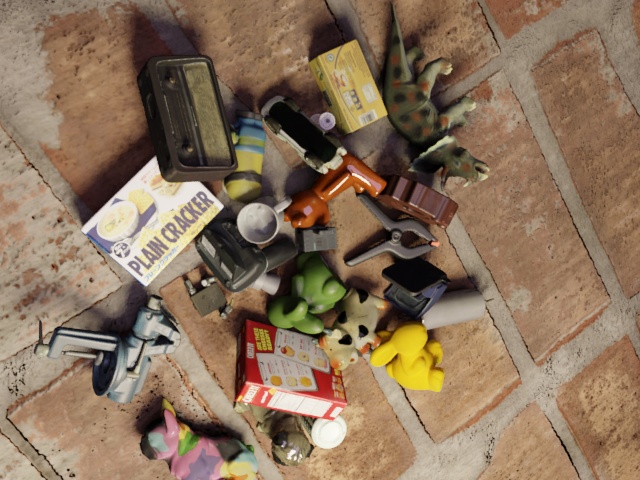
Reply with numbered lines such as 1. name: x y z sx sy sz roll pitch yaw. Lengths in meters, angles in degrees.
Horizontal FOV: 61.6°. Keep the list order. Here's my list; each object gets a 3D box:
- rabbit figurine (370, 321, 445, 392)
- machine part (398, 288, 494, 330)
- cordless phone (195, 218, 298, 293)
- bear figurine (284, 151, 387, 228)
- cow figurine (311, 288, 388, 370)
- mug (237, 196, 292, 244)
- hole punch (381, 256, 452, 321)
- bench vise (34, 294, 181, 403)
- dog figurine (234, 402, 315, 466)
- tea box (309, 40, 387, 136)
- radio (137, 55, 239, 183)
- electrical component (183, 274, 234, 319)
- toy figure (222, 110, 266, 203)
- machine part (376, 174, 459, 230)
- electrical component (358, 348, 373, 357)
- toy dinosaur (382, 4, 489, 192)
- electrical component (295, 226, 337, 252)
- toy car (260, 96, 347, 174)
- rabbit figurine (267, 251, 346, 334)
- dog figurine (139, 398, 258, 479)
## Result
1. rabbit figurine: 0.196 0.239 1.191 0.163 0.122 0.173 4 136 18
2. machine part: 0.293 0.160 1.249 0.243 0.079 0.079 -9 98 -19
3. cordless phone: -0.143 0.011 1.092 0.184 0.088 0.147 -26 65 -40
4. bear figurine: 0.021 -0.086 1.114 0.132 0.120 0.196 38 84 -22
5. cow figurine: 0.063 0.184 1.134 0.127 0.085 0.195 30 49 -11
6. mug: -0.103 -0.055 1.061 0.109 0.107 0.080 -40 99 16
7. hole punch: 0.209 0.103 1.192 0.116 0.142 0.092 -26 128 -27
8. bench vise: -0.387 0.194 0.989 0.240 0.129 0.223 18 109 -37
9. dog figurine: -0.095 0.345 1.075 0.121 0.191 0.172 -46 105 -10
10. tea box: 0.059 -0.318 1.130 0.098 0.068 0.169 -27 102 -16
11. radio: -0.246 -0.222 0.993 0.131 0.073 0.229 -12 84 -37
12. electrical component: -0.221 0.115 1.087 0.078 0.045 0.102 -24 102 -17
13. toy figure: -0.149 -0.165 1.063 0.082 0.089 0.180 8 95 -12
14. machine part: 0.202 -0.083 1.150 0.179 0.179 0.056 26 89 -19
15. electrical component: 0.082 0.228 1.212 0.094 0.021 0.063 18 89 -19
16. toy dinosaur: 0.211 -0.286 1.166 0.192 0.131 0.404 -43 100 -11
17. electrical component: -0.002 -0.003 1.112 0.075 0.119 0.047 -6 98 -20
18. toy car: -0.034 -0.212 1.080 0.202 0.056 0.073 42 81 12
19. rabbit figurine: -0.030 0.130 1.112 0.170 0.159 0.121 -39 116 4
20. dog figurine: -0.246 0.410 1.076 0.191 0.108 0.219 -25 100 -14
